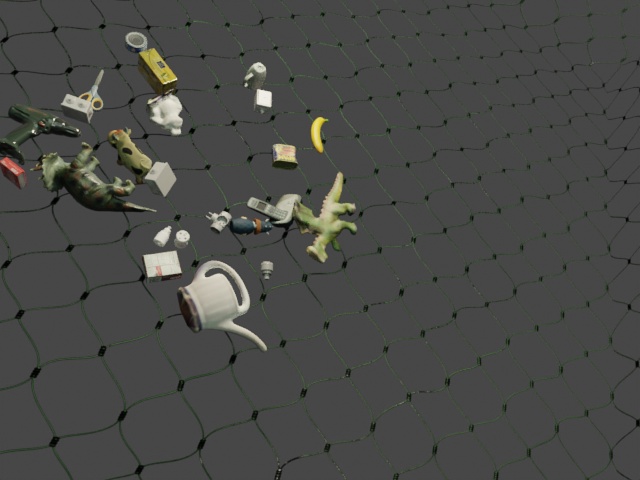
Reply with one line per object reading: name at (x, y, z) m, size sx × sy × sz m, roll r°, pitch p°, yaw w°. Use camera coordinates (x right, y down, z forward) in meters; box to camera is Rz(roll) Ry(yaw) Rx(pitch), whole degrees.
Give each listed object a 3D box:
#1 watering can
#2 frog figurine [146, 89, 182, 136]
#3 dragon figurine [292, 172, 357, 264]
watering can at (-0.321, 0.232, 1.654) m, size 0.226 × 0.102 × 0.352 m, roll -19°, pitch 72°, yaw -29°
frog figurine at (-0.576, -0.471, 1.948) m, size 0.140 × 0.122 × 0.157 m, roll -51°, pitch 126°, yaw -42°
dragon figurine at (0.006, -0.097, 1.924) m, size 0.242 × 0.120 × 0.418 m, roll 14°, pitch 59°, yaw -35°
